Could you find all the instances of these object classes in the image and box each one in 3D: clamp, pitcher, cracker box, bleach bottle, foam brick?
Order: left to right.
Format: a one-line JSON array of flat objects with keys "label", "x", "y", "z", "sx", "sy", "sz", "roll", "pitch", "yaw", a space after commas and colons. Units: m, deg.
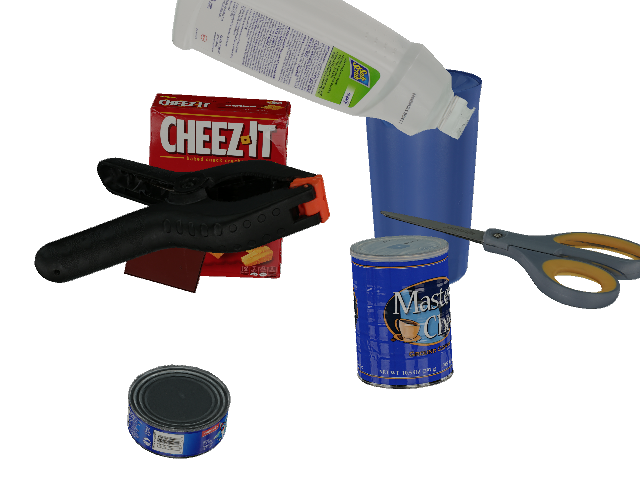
[{"label": "foam brick", "x": -0.157, "y": 0.012, "z": 1.102, "sx": 0.078, "sy": 0.051, "sz": 0.053, "roll": 16, "pitch": 28, "yaw": -5}, {"label": "clamp", "x": -0.084, "y": -0.014, "z": 0.636, "sx": 0.172, "sy": 0.039, "sz": 0.120, "roll": -1, "pitch": 40, "yaw": 23}, {"label": "cracker box", "x": -0.124, "y": -0.063, "z": 1.295, "sx": 0.164, "sy": 0.214, "sz": 0.072, "roll": 3, "pitch": 22, "yaw": -2}, {"label": "bleach bottle", "x": 0.005, "y": -0.149, "z": 0.867, "sx": 0.251, "sy": 0.068, "sz": 0.103, "roll": 29, "pitch": -34, "yaw": 4}, {"label": "pitcher", "x": 0.124, "y": -0.076, "z": 1.241, "sx": 0.149, "sy": 0.243, "sz": 0.145, "roll": -5, "pitch": 22, "yaw": -7}]

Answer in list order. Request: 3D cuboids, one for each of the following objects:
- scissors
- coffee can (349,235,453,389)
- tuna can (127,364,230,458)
[{"label": "scissors", "x": 0.131, "y": 0.011, "z": 0.760, "sx": 0.202, "sy": 0.016, "sz": 0.096, "roll": 6, "pitch": 30, "yaw": 15}, {"label": "coffee can", "x": 0.086, "y": 0.073, "z": 1.120, "sx": 0.103, "sy": 0.140, "sz": 0.103, "roll": -4, "pitch": 11, "yaw": 1}, {"label": "tuna can", "x": -0.120, "y": 0.145, "z": 0.904, "sx": 0.086, "sy": 0.034, "sz": 0.086, "roll": 7, "pitch": 30, "yaw": -4}]
